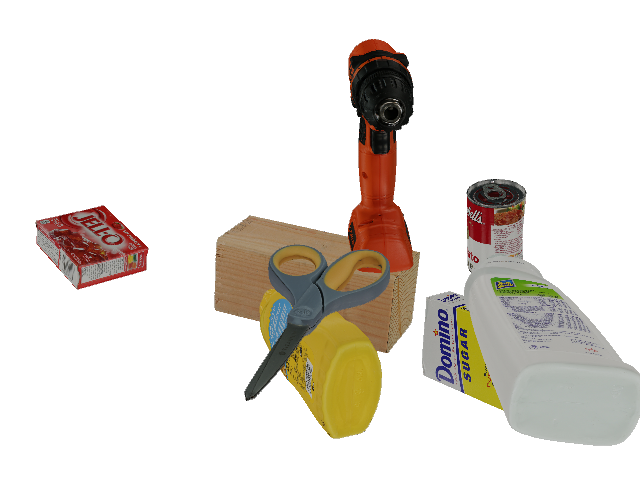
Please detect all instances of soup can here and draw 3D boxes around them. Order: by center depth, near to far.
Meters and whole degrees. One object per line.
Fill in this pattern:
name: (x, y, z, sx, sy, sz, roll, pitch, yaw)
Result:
soup can: (0.206, -0.012, 1.250, 0.068, 0.102, 0.068, -4, 30, 2)

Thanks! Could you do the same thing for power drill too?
power drill: (0.054, -0.070, 0.929, 0.057, 0.188, 0.184, 0, 23, 0)

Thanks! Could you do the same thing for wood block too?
wood block: (-0.005, 0.046, 1.180, 0.206, 0.091, 0.090, 13, 24, 19)

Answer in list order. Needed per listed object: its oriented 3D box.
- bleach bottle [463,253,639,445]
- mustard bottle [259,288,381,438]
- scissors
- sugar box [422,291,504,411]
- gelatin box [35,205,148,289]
bleach bottle: (0.179, 0.073, 0.884, 0.102, 0.068, 0.251, 7, 22, -5)
mustard bottle: (-0.011, 0.092, 0.976, 0.058, 0.096, 0.192, -10, 26, -22)
scissors: (-0.024, 0.045, 0.719, 0.096, 0.016, 0.201, 17, 30, 29)
sugar box: (0.181, 0.120, 1.097, 0.048, 0.093, 0.177, -11, 19, -41)
gelatin box: (-0.216, 0.004, 1.004, 0.073, 0.030, 0.089, -16, 39, -35)
